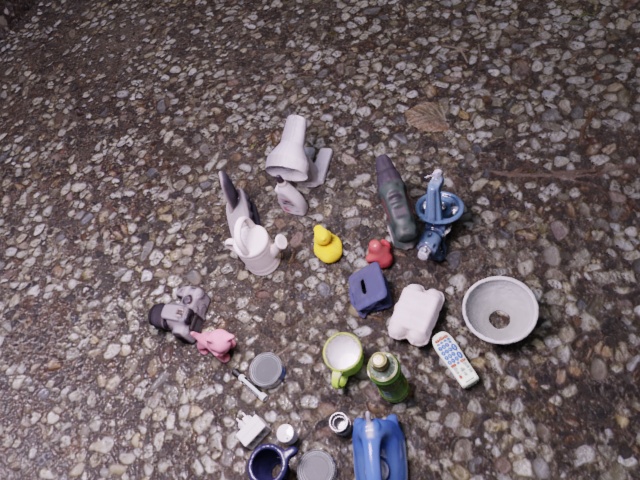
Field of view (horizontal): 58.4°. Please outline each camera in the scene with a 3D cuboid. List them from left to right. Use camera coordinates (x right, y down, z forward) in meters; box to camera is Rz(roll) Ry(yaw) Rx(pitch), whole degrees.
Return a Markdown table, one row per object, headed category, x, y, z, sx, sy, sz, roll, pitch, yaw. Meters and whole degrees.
| category | x | y | z | sx | sy | sz | roll | pitch | yaw |
| --- | --- | --- | --- | --- | --- | --- | --- | --- | --- |
| camera | -0.386 | 0.191 | 1.532 | 0.136 | 0.101 | 0.143 | 6 | 63 | 20 |

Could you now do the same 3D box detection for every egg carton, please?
| category | x | y | z | sx | sy | sz | roll | pitch | yaw |
| --- | --- | --- | --- | --- | --- | --- | --- | --- | --- |
| egg carton | 0.230 | 0.179 | 1.373 | 0.107 | 0.069 | 0.150 | 16 | 66 | 24 |

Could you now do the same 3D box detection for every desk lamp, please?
| category | x | y | z | sx | sy | sz | roll | pitch | yaw |
| --- | --- | --- | --- | --- | --- | --- | --- | --- | --- |
| desk lamp | -0.060 | -0.235 | 1.614 | 0.117 | 0.214 | 0.203 | 6 | 63 | 20 |

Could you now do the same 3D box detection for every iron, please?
| category | x | y | z | sx | sy | sz | roll | pitch | yaw |
| --- | --- | --- | --- | --- | --- | --- | --- | --- | --- |
| iron | 0.120 | 0.486 | 1.184 | 0.118 | 0.142 | 0.258 | -10 | 58 | 11 |

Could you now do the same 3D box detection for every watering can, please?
| category | x | y | z | sx | sy | sz | roll | pitch | yaw |
| --- | --- | --- | --- | --- | --- | --- | --- | --- | --- |
| watering can | -0.172 | 0.007 | 1.518 | 0.172 | 0.194 | 0.101 | -17 | 57 | 7 |

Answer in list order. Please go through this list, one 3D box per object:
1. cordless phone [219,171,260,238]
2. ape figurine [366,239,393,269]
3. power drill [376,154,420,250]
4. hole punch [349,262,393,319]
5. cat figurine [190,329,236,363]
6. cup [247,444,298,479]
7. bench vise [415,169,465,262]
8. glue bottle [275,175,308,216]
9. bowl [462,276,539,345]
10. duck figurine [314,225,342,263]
| category | x | y | z | sx | sy | sz | roll | pitch | yaw |
| --- | --- | --- | --- | --- | --- | --- | --- | --- | --- |
| cordless phone | -0.243 | -0.097 | 1.606 | 0.094 | 0.185 | 0.147 | -24 | 57 | 3 |
| ape figurine | 0.150 | 0.029 | 1.470 | 0.078 | 0.092 | 0.076 | -29 | 57 | -1 |
| power drill | 0.196 | -0.076 | 1.448 | 0.075 | 0.209 | 0.229 | -19 | 57 | 6 |
| hole punch | 0.120 | 0.124 | 1.425 | 0.101 | 0.091 | 0.108 | -17 | 57 | 7 |
| cat figurine | -0.269 | 0.257 | 1.448 | 0.127 | 0.118 | 0.067 | 12 | 65 | 23 |
| cup | -0.092 | 0.499 | 1.268 | 0.118 | 0.095 | 0.091 | -31 | 57 | -2 |
| bench vise | 0.292 | -0.057 | 1.402 | 0.121 | 0.220 | 0.207 | -4 | 60 | 15 |
| glue bottle | -0.091 | -0.129 | 1.586 | 0.078 | 0.173 | 0.037 | 10 | 64 | 22 |
| bowl | 0.414 | 0.172 | 1.319 | 0.167 | 0.075 | 0.167 | -7 | 59 | 13 |
| duck figurine | 0.014 | 0.005 | 1.529 | 0.077 | 0.086 | 0.104 | -28 | 57 | 0 |
